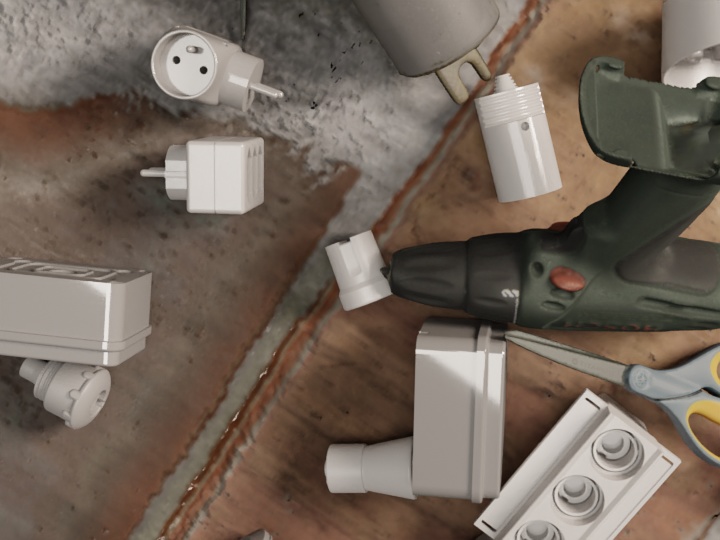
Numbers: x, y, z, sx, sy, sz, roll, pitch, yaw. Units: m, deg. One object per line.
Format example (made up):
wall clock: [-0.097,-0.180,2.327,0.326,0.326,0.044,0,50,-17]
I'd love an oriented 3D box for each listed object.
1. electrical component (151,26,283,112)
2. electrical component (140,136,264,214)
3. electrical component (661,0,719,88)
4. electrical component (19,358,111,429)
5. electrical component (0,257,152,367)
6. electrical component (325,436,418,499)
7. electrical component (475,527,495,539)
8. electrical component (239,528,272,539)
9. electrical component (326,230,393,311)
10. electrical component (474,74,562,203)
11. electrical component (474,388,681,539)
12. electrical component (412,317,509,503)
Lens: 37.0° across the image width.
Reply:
electrical component: [-0.089,-0.129,0.711,0.079,0.077,0.043,21,101,3]
electrical component: [-0.109,-0.066,0.730,0.077,0.065,0.047,2,100,6]
electrical component: [0.235,-0.144,0.662,0.099,0.099,0.064,-6,93,8]
electrical component: [-0.216,0.083,0.781,0.062,0.048,0.048,26,102,9]
electrical component: [-0.209,0.028,0.753,0.113,0.078,0.057,6,98,6]
electrical component: [0.008,0.141,0.765,0.065,0.044,0.044,-3,99,12]
electrical component: [0.100,0.237,0.742,0.100,0.099,0.048,45,114,-3]
electrical component: [-0.080,0.231,0.772,0.051,0.080,0.080,42,102,-7]
electrical component: [0.000,0.000,0.742,0.040,0.040,0.046,-21,91,10]
electrical component: [0.104,-0.089,0.712,0.043,0.043,0.081,-13,98,9]
electrical component: [0.147,0.147,0.738,0.079,0.063,0.121,37,102,-1]
electrical component: [0.069,0.093,0.730,0.057,0.078,0.113,3,100,9]
